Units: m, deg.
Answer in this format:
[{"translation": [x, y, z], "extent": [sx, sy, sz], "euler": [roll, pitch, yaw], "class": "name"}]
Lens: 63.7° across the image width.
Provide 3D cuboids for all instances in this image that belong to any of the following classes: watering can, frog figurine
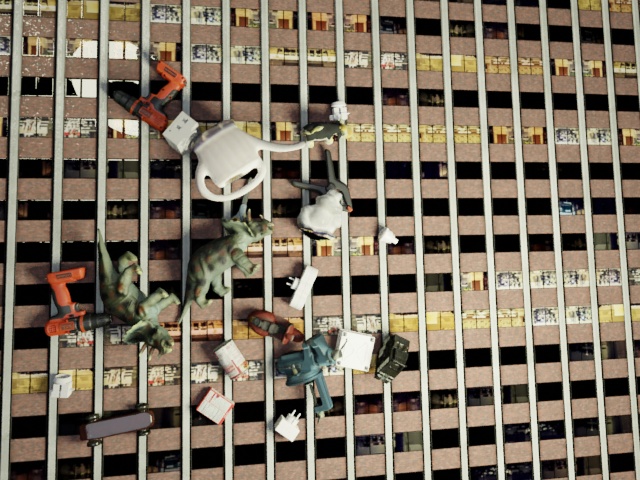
[{"translation": [-0.235, -0.267, 1.551], "extent": [0.350, 0.224, 0.103], "euler": [-35, 1, -10], "class": "watering can"}, {"translation": [0.005, -0.081, 1.610], "extent": [0.137, 0.162, 0.121], "euler": [13, -19, 6], "class": "frog figurine"}]
